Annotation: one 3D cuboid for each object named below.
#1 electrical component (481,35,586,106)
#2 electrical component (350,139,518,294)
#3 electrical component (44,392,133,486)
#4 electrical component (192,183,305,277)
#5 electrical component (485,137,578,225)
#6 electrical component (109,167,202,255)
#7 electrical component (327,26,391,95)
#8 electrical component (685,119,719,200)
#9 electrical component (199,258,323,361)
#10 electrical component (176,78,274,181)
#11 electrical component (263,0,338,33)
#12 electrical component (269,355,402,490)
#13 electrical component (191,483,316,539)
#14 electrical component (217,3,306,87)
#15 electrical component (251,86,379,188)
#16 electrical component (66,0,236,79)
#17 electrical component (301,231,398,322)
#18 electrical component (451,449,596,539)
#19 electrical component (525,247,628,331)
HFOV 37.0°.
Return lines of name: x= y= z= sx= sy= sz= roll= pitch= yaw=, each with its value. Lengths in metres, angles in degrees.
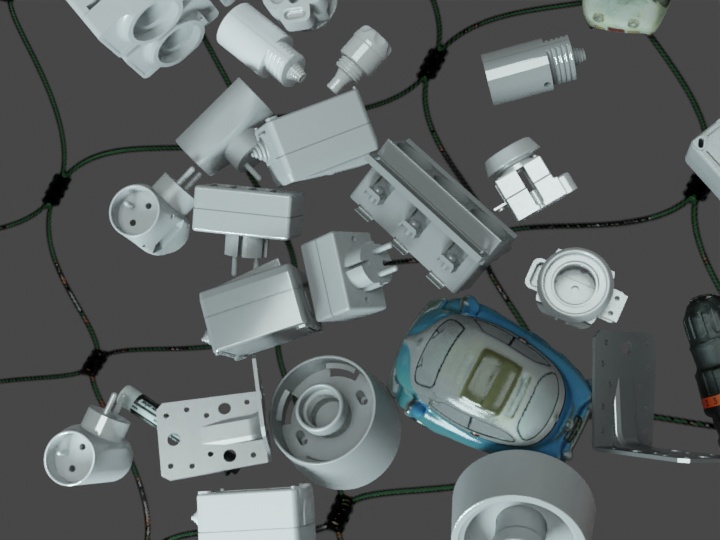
electrical component: x=0.143 y=-0.165 z=0.878 sx=0.081 sy=0.043 sz=0.043 roll=-14 pitch=79 yaw=9
electrical component: x=0.056 y=-0.043 z=0.863 sx=0.121 sy=0.079 sz=0.063 roll=44 pitch=112 yaw=14
electrical component: x=-0.213 y=0.137 z=0.881 sx=0.043 sy=0.077 sz=0.079 roll=24 pitch=87 yaw=14
electrical component: x=-0.094 y=-0.031 z=0.901 sx=0.083 sy=0.047 sz=0.075 roll=6 pitch=98 yaw=11
electrical component: x=0.132 y=-0.073 z=0.865 sx=0.066 sy=0.048 sz=0.055 roll=-30 pitch=85 yaw=5
electrical component: x=-0.163 y=-0.055 z=0.902 sx=0.043 sy=0.077 sz=0.079 roll=43 pitch=90 yaw=14
electrical component: x=-0.004 y=-0.175 z=0.913 sx=0.035 sy=0.035 sz=0.061 roll=43 pitch=93 yaw=14
electrical component: x=0.304 y=-0.074 z=0.823 sx=0.062 sy=0.061 sz=0.096 roll=-39 pitch=76 yaw=3
electrical component: x=-0.087 y=0.034 z=0.881 sx=0.096 sy=0.062 sz=0.061 roll=-18 pitch=78 yaw=8
electrical component: x=-0.103 y=-0.110 z=0.917 sx=0.077 sy=0.043 sz=0.079 roll=-44 pitch=76 yaw=2
electrical component: x=-0.051 y=-0.238 z=0.920 sx=0.058 sy=0.057 sz=0.078 roll=-6 pitch=80 yaw=10
electrical component: x=-0.021 y=0.120 z=0.862 sx=0.099 sy=0.064 sz=0.099 roll=-8 pitch=63 yaw=17
electrical component: x=-0.088 y=0.204 z=0.854 sx=0.096 sy=0.062 sz=0.061 roll=-5 pitch=80 yaw=10
electrical component: x=-0.079 y=-0.188 z=0.924 sx=0.081 sy=0.043 sz=0.043 roll=40 pitch=90 yaw=14
electrical component: x=-0.041 y=-0.101 z=0.876 sx=0.096 sy=0.062 sz=0.061 roll=-23 pitch=95 yaw=-14
electrical component: x=-0.145 y=-0.255 z=0.916 sx=0.186 sy=0.105 sz=0.060 roll=-41 pitch=76 yaw=2
electrical component: x=0.000 y=0.000 z=0.861 sx=0.077 sy=0.047 sz=0.065 roll=-22 pitch=75 yaw=40
electrical component: x=0.118 y=0.193 z=0.790 sx=0.108 sy=0.060 sz=0.108 roll=5 pitch=118 yaw=10
electrical component: x=0.168 y=0.014 z=0.837 sx=0.078 sy=0.057 sz=0.058 roll=24 pitch=86 yaw=14
